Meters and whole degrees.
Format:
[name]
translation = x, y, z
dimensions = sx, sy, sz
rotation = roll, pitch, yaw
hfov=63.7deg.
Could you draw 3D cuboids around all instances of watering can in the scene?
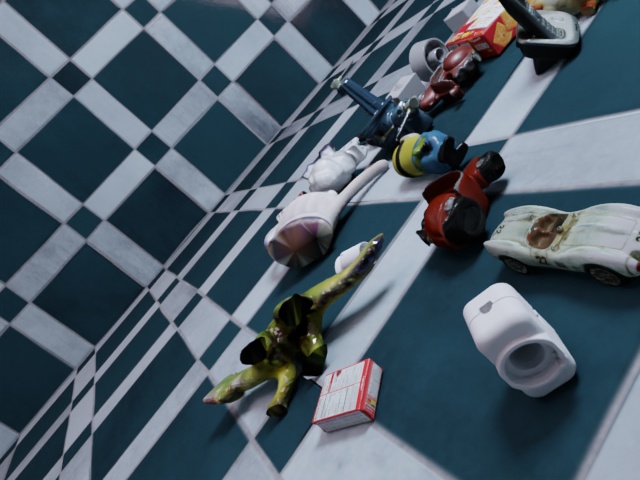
[watering can]
translation = 0.004, -0.058, 1.159
dimensions = 0.344, 0.103, 0.229
rotation = -31, 21, 21

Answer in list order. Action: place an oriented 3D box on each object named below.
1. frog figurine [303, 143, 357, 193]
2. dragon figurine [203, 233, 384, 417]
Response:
[frog figurine]
translation = 0.031, -0.162, 1.284
dimensions = 0.137, 0.121, 0.162
rotation = -32, 24, -1
[dragon figurine]
translation = -0.047, 0.140, 0.879
dimensions = 0.121, 0.411, 0.243
rotation = 44, -4, -10
